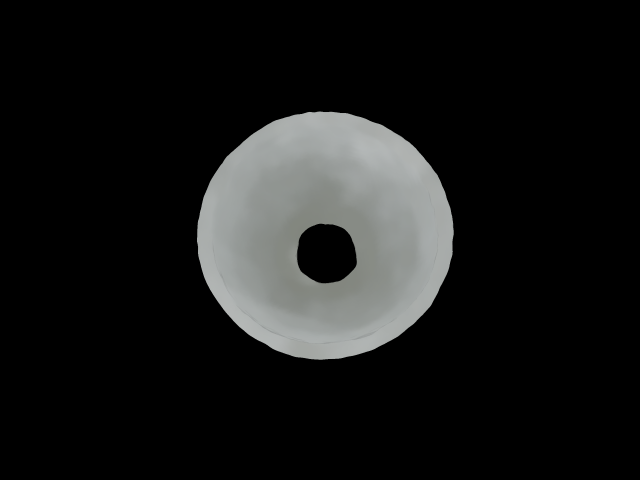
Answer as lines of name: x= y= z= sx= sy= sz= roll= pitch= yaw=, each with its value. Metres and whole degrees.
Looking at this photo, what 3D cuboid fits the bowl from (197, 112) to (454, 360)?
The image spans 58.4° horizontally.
bowl: x=0.004 y=0.001 z=0.400 sx=0.167 sy=0.075 sz=0.167 roll=0 pitch=74 yaw=0
